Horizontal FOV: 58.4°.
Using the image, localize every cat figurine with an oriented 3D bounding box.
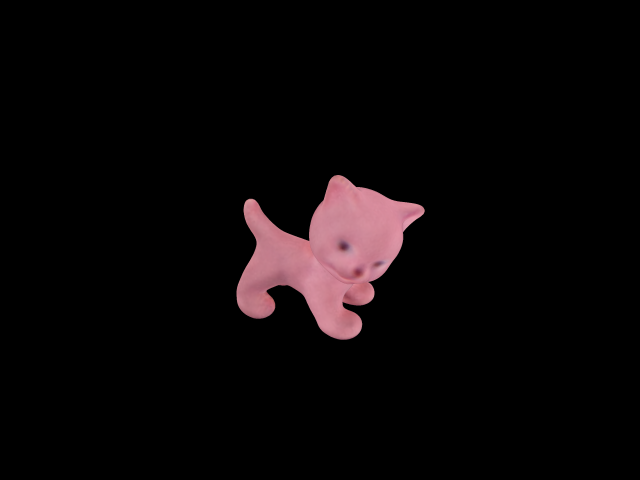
[{"bbox_3d":[0.004,0.001,0.400,0.127,0.118,0.067,10,34,15],"label":"cat figurine"}]
